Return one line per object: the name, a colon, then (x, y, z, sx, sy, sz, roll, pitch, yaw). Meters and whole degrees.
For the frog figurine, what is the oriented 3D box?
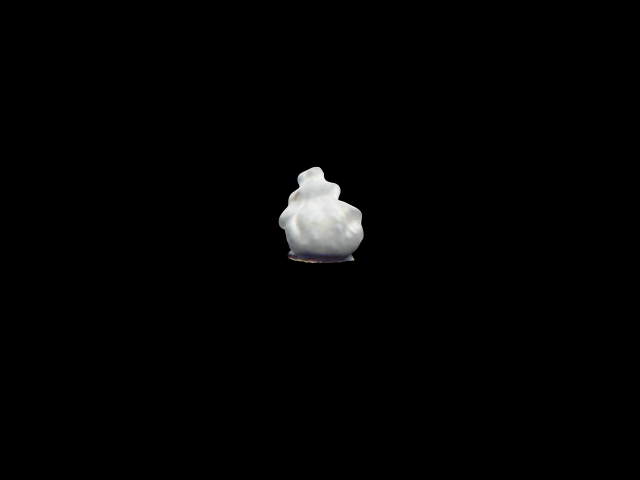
frog figurine: (0.003, -0.043, 0.850, 0.137, 0.159, 0.123, 0, 1, 16)
